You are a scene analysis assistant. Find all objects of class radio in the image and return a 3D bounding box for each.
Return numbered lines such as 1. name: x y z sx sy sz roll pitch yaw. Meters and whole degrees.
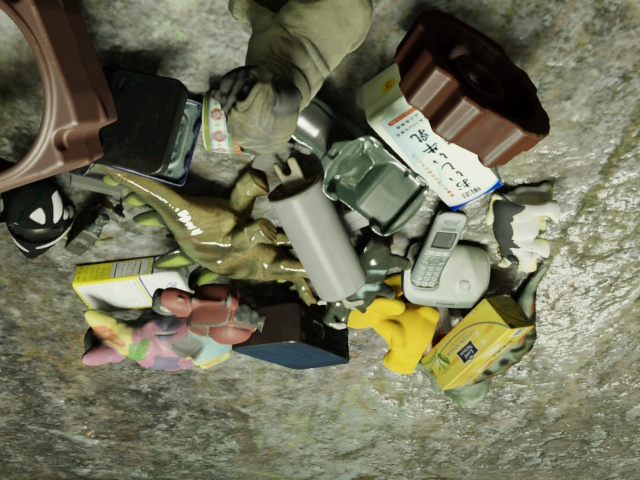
1. radio: -0.045 0.178 0.971 0.131 0.073 0.229 -14 154 25

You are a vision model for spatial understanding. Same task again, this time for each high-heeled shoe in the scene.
1. high-heeled shoe: -0.389 -0.009 0.718 0.086 0.145 0.248 15 135 -19

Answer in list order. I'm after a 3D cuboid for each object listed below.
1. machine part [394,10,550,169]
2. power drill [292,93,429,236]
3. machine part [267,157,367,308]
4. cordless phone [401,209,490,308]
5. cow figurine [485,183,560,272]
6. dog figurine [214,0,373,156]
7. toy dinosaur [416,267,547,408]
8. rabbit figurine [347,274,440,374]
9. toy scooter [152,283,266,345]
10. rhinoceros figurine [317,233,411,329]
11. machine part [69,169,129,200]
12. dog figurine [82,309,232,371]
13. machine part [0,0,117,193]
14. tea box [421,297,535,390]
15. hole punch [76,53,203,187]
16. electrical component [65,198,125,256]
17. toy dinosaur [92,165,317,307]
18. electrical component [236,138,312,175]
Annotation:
1. machine part: 0.157 -0.159 0.562 0.179 0.179 0.056 19 138 -24
2. power drill: 0.054 -0.086 0.618 0.232 0.207 0.086 35 110 -22
3. machine part: -0.002 -0.002 0.734 0.079 0.079 0.243 -18 117 17
4. cordless phone: 0.213 0.021 0.844 0.147 0.089 0.184 5 135 -10
5. cow figurine: 0.300 -0.009 0.822 0.098 0.068 0.167 -2 137 7
6. dog figurine: -0.011 -0.177 0.510 0.172 0.191 0.121 -33 132 28
7. toy dinosaur: 0.337 0.205 1.050 0.192 0.131 0.404 14 134 -37
8. rabbit figurine: 0.114 0.141 0.959 0.173 0.122 0.162 22 134 0
9. toy scooter: -0.145 0.107 0.797 0.135 0.075 0.183 -11 151 36
10. rhinoceros figurine: 0.064 0.071 0.862 0.112 0.073 0.190 -6 138 -38
11. machine part: -0.281 -0.106 0.695 0.084 0.039 0.139 21 136 -19
12. dog figurine: -0.280 0.162 0.896 0.192 0.108 0.219 -16 160 37
13. machine part: -0.323 -0.152 0.527 0.201 0.087 0.201 -14 105 13
14. tea box: 0.266 0.175 0.911 0.098 0.068 0.169 6 132 -46
15. hole punch: -0.199 -0.127 0.614 0.116 0.142 0.092 15 -179 10
16. electrical component: -0.318 -0.019 0.758 0.102 0.078 0.045 -39 129 22
17. toy dinosaur: -0.148 -0.008 0.765 0.199 0.105 0.470 -22 137 22
18. electrical component: -0.061 -0.118 0.706 0.094 0.021 0.063 14 137 -18
